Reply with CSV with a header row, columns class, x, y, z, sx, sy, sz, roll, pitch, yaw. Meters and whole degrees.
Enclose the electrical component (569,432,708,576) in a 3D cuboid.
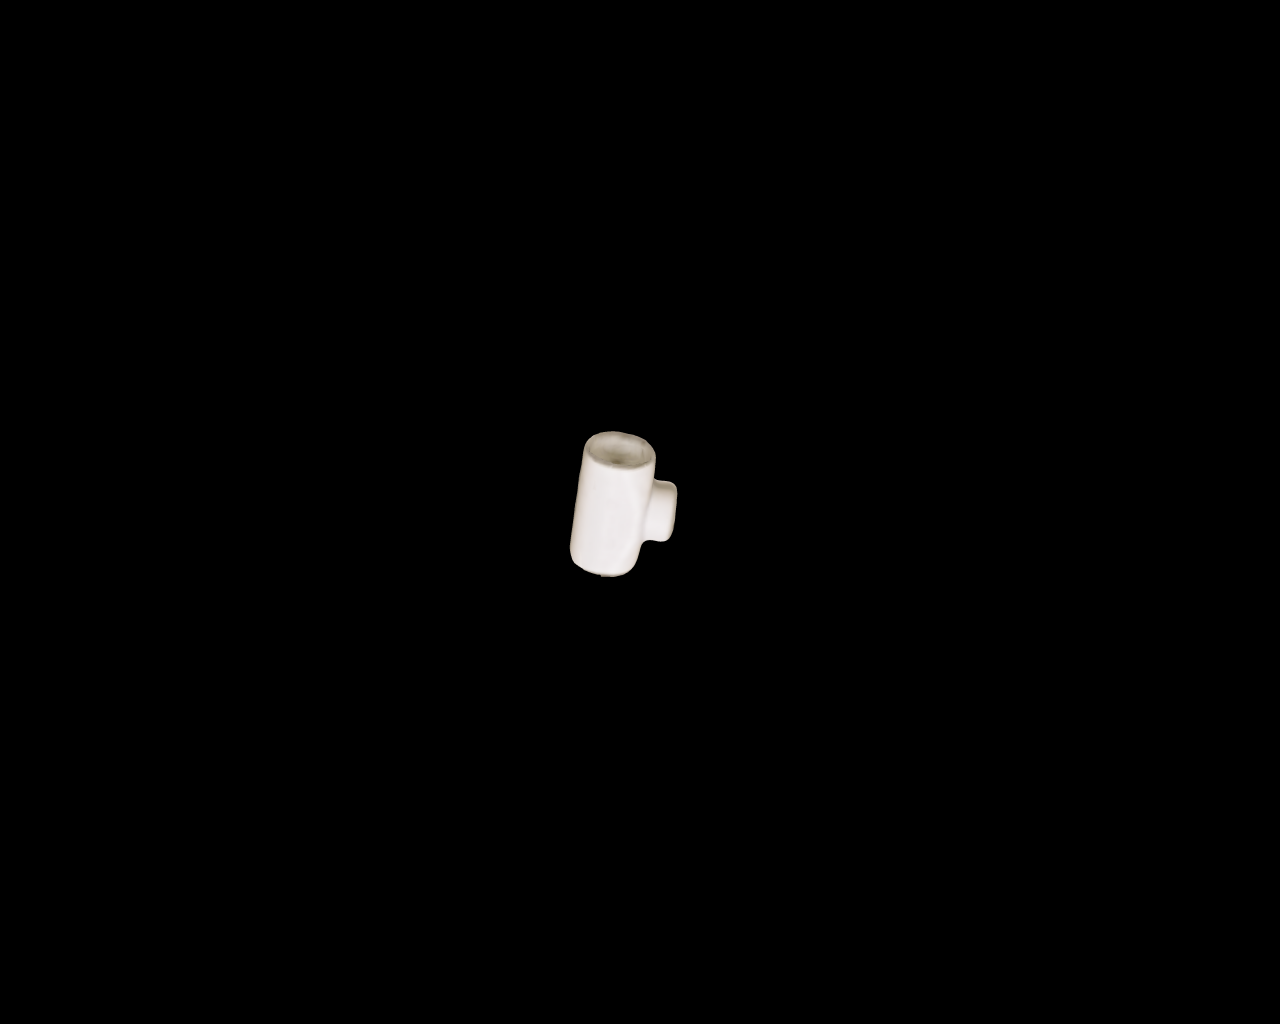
class,x,y,z,sx,sy,sz,roll,pitch,yaw
electrical component,0.001,-0.003,0.650,0.079,0.077,0.044,7,32,-5
